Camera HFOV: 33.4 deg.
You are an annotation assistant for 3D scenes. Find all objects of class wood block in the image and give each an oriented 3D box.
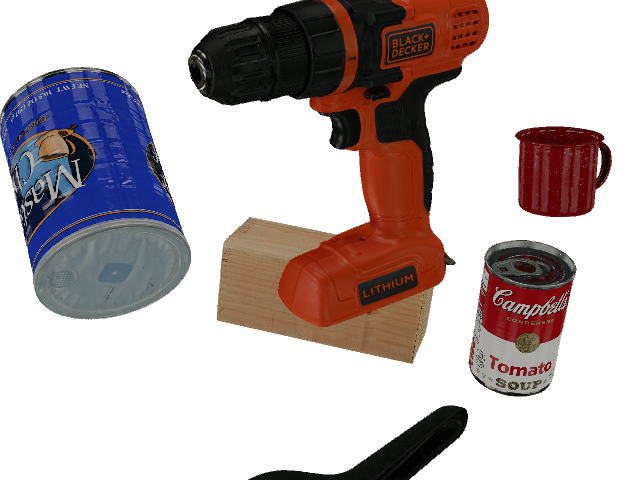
[{"bbox_3d":[0.007,0.049,1.094,0.206,0.091,0.090,12,22,12],"label":"wood block"}]

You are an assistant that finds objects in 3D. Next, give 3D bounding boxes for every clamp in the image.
[{"bbox_3d":[0.012,0.165,0.648,0.210,0.036,0.164,-6,29,4],"label":"clamp"}]

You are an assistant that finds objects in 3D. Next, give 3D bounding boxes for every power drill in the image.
[{"bbox_3d":[0.014,-0.047,0.603,0.184,0.188,0.057,-17,34,-28],"label":"power drill"}]

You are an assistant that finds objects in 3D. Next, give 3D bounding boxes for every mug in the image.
[{"bbox_3d":[0.266,-0.076,1.157,0.117,0.081,0.093,-11,20,-27],"label":"mug"}]

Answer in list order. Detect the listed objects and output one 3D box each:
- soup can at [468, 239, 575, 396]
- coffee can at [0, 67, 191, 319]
[{"bbox_3d":[0.153,0.060,0.821,0.068,0.102,0.068,3,29,-2],"label":"soup can"},{"bbox_3d":[-0.155,-0.032,0.727,0.102,0.140,0.103,-16,-32,-10],"label":"coffee can"}]
